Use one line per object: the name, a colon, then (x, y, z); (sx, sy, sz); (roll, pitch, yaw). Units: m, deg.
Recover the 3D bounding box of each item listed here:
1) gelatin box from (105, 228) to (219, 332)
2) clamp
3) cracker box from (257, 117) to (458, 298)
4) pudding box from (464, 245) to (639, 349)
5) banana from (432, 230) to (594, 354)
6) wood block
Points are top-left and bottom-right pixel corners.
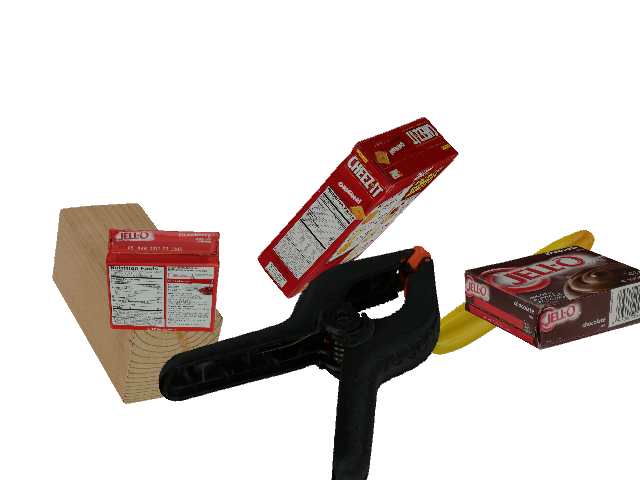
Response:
gelatin box: (-0.107, 0.028, 0.723); (0.073, 0.030, 0.089); (2, -36, -7)
clamp: (0.016, 0.061, 0.555); (0.171, 0.039, 0.120); (-33, 56, -33)
cracker box: (0.041, -0.041, 1.256); (0.214, 0.072, 0.163); (-48, -12, 35)
pudding box: (0.178, 0.040, 0.798); (0.113, 0.039, 0.090); (-9, 20, -27)
banana: (0.174, 0.056, 1.012); (0.198, 0.037, 0.069); (-35, -2, 0)
wood block: (-0.186, 0.055, 1.053); (0.090, 0.091, 0.206); (-6, 35, -33)
